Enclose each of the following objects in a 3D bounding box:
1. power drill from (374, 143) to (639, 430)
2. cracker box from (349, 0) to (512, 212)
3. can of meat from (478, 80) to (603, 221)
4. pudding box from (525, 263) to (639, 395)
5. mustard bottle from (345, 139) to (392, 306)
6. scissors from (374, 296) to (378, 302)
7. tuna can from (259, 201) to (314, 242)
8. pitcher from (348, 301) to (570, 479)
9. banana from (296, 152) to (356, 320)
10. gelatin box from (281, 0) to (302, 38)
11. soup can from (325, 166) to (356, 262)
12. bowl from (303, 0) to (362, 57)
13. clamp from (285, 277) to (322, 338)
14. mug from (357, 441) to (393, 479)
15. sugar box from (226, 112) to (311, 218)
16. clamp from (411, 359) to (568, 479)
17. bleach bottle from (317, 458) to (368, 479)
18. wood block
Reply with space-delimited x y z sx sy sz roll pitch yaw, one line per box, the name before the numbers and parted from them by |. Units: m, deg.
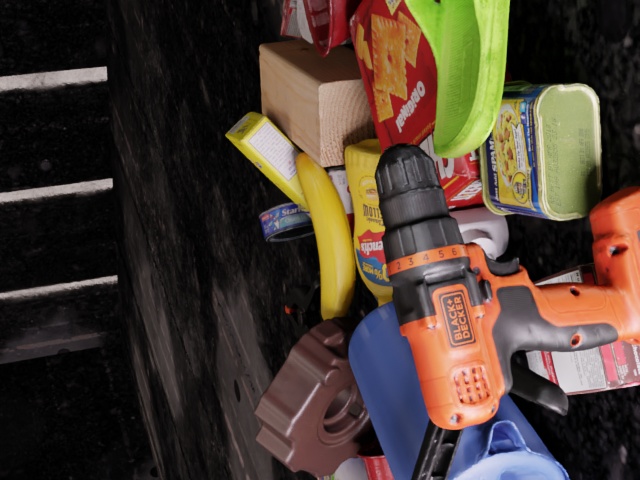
power drill | 0.134 0.016 0.696 0.057 0.187 0.184 147 112 -73
cracker box | 0.097 -0.132 0.928 0.164 0.072 0.214 134 124 -69
can of meat | 0.161 -0.066 0.785 0.084 0.057 0.102 -161 64 -69
pudding box | 0.190 0.068 0.791 0.114 0.039 0.090 147 114 -69
mustard bottle | 0.074 -0.002 1.069 0.096 0.058 0.191 14 117 43
scissors | 0.083 0.105 1.178 0.202 0.016 0.096 -136 40 -62
tuna can | -0.033 -0.024 1.361 0.086 0.086 0.034 139 119 -70
pitcher | 0.108 0.169 0.953 0.144 0.149 0.243 38 -166 -34
banana | 0.006 0.005 1.119 0.070 0.037 0.198 -2 95 45
gelatin box | -0.025 -0.295 1.263 0.089 0.030 0.073 112 164 -57
soup can | 0.043 -0.030 1.153 0.069 0.068 0.102 178 84 -72
bowl | 0.017 -0.267 1.062 0.162 0.055 0.162 171 90 -81
clamp | -0.008 0.112 1.431 0.172 0.039 0.120 164 103 -75
mug | 0.095 0.248 1.112 0.117 0.093 0.081 -14 -90 -77
sugar box | -0.026 -0.070 1.215 0.176 0.048 0.093 47 176 -17
clamp | 0.111 0.112 0.837 0.165 0.036 0.210 -50 23 24
bleach bottle | 0.032 0.304 1.362 0.251 0.068 0.102 -147 50 -70
wood block | 0.007 -0.156 1.164 0.206 0.090 0.090 -133 37 -61
